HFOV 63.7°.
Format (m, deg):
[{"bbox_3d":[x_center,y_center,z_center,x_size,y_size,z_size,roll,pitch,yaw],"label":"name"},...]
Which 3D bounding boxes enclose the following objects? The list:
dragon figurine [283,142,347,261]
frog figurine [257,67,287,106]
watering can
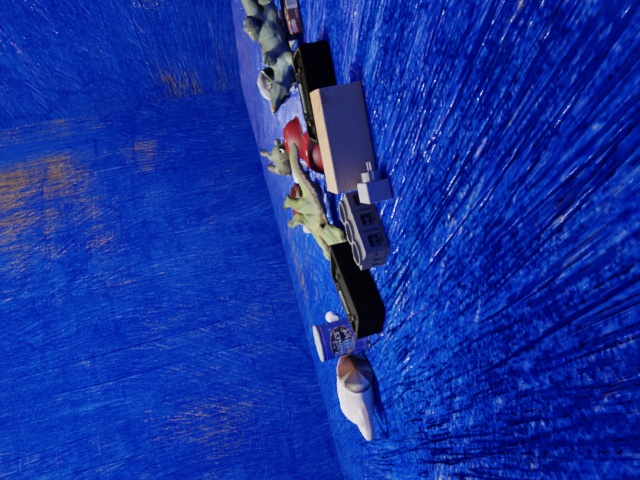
[{"bbox_3d":[0.005,-0.074,1.480,0.246,0.123,0.401,42,159,29],"label":"dragon figurine"},{"bbox_3d":[-0.171,-0.544,1.858,0.138,0.124,0.157,57,157,3],"label":"frog figurine"},{"bbox_3d":[0.097,0.439,1.577,0.354,0.104,0.220,-120,20,-60],"label":"watering can"}]
